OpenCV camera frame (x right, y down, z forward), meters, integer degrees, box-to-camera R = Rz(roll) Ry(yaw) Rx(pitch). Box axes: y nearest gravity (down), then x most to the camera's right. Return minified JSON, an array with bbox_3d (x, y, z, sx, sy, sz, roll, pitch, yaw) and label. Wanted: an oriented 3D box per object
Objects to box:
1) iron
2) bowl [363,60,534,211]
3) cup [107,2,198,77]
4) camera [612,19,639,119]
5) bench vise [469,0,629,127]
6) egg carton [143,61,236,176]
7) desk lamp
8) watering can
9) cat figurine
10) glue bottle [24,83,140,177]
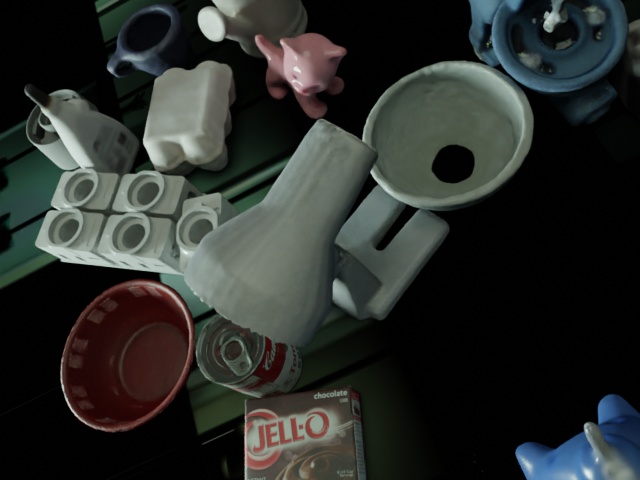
[{"bbox_3d":[0.242,0.230,0.371,0.118,0.142,0.257,-33,61,4],"label":"iron"},{"bbox_3d":[0.132,-0.095,0.590,0.167,0.075,0.167,-7,65,16],"label":"bowl"},{"bbox_3d":[-0.215,-0.241,0.764,0.118,0.095,0.091,-41,61,-1],"label":"cup"},{"bbox_3d":[0.363,-0.155,0.519,0.143,0.101,0.136,-15,63,13],"label":"camera"},{"bbox_3d":[0.193,-0.223,0.540,0.206,0.220,0.121,37,83,29],"label":"bench vise"},{"bbox_3d":[-0.161,-0.154,0.721,0.107,0.069,0.150,-6,66,17],"label":"egg carton"},{"bbox_3d":[0.005,0.002,0.513,0.117,0.214,0.203,34,82,28],"label":"desk lamp"},{"bbox_3d":[-0.092,-0.317,0.697,0.100,0.194,0.173,-10,65,15],"label":"watering can"},{"bbox_3d":[-0.024,-0.206,0.668,0.127,0.118,0.067,32,81,28],"label":"cat figurine"},{"bbox_3d":[-0.291,-0.135,0.700,0.037,0.173,0.078,10,71,23],"label":"glue bottle"}]
